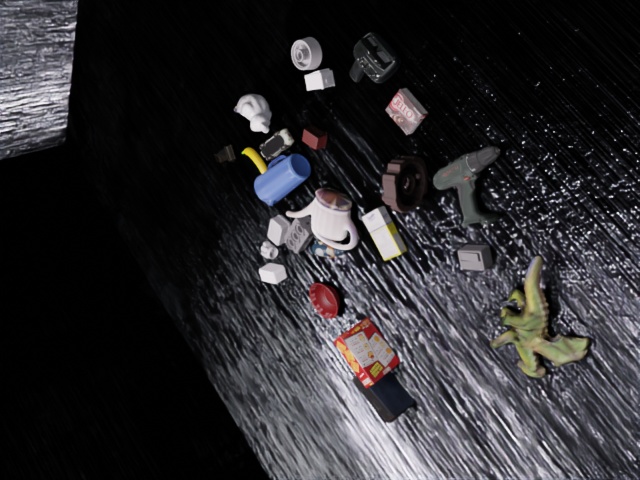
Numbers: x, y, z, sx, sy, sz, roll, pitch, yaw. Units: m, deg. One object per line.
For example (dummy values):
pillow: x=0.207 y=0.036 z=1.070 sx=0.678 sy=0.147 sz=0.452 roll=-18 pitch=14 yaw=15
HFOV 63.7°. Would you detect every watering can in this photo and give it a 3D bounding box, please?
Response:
watering can: x=0.006 y=-0.098 z=1.939 sx=0.351 sy=0.105 sz=0.219 roll=30 pitch=130 yaw=28

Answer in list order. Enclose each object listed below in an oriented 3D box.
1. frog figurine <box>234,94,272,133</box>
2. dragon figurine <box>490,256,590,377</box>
frog figurine: x=-0.246 y=-0.491 z=1.993 sx=0.121 sy=0.136 sz=0.162 roll=-54 pitch=45 yaw=18
dragon figurine: x=0.633 y=0.246 z=1.453 sx=0.244 sy=0.124 sz=0.400 roll=26 pitch=131 yaw=16
